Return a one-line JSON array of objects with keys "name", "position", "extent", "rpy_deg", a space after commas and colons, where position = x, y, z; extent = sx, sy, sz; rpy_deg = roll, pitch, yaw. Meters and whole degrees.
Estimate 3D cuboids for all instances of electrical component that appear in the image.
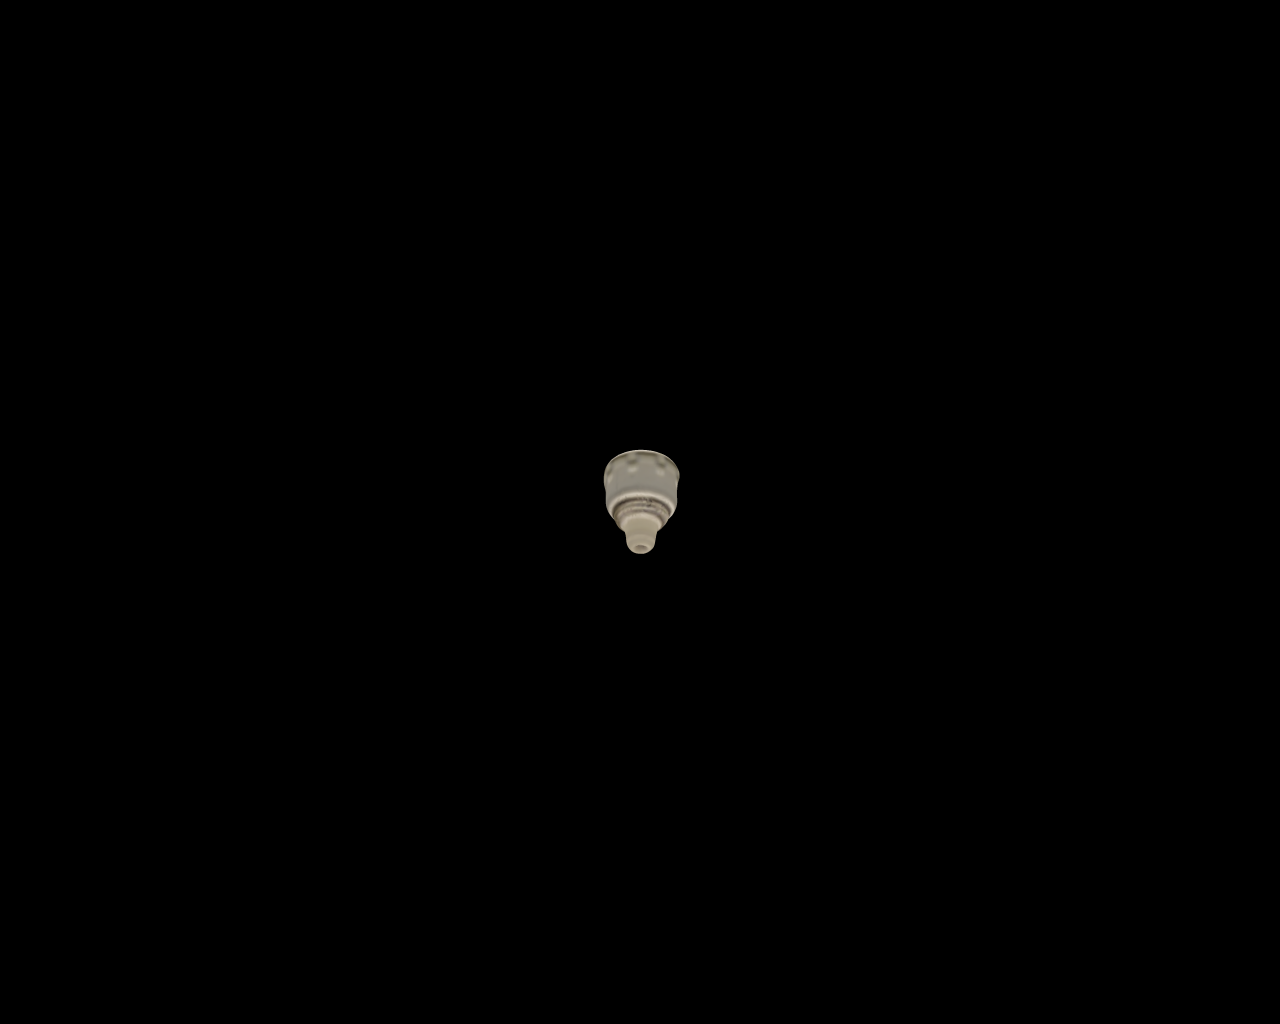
[{"name": "electrical component", "position": [0.001, -0.003, 0.650], "extent": [0.048, 0.062, 0.048], "rpy_deg": [0, -34, 0]}]
